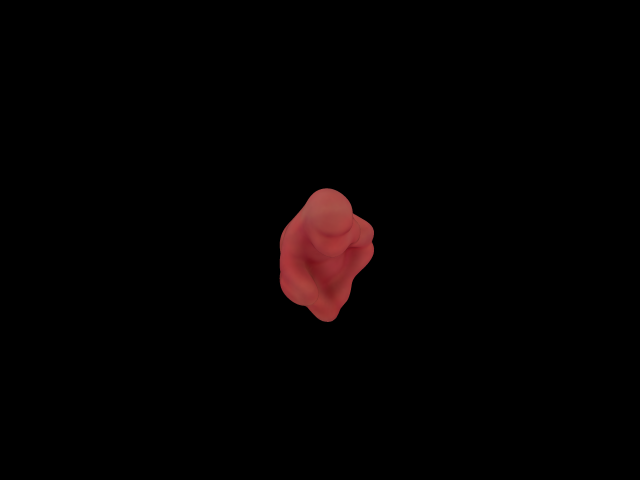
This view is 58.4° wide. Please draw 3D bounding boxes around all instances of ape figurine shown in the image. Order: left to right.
[{"bbox_3d":[0.004,0.001,0.400,0.078,0.092,0.076,-21,58,-13],"label":"ape figurine"}]
